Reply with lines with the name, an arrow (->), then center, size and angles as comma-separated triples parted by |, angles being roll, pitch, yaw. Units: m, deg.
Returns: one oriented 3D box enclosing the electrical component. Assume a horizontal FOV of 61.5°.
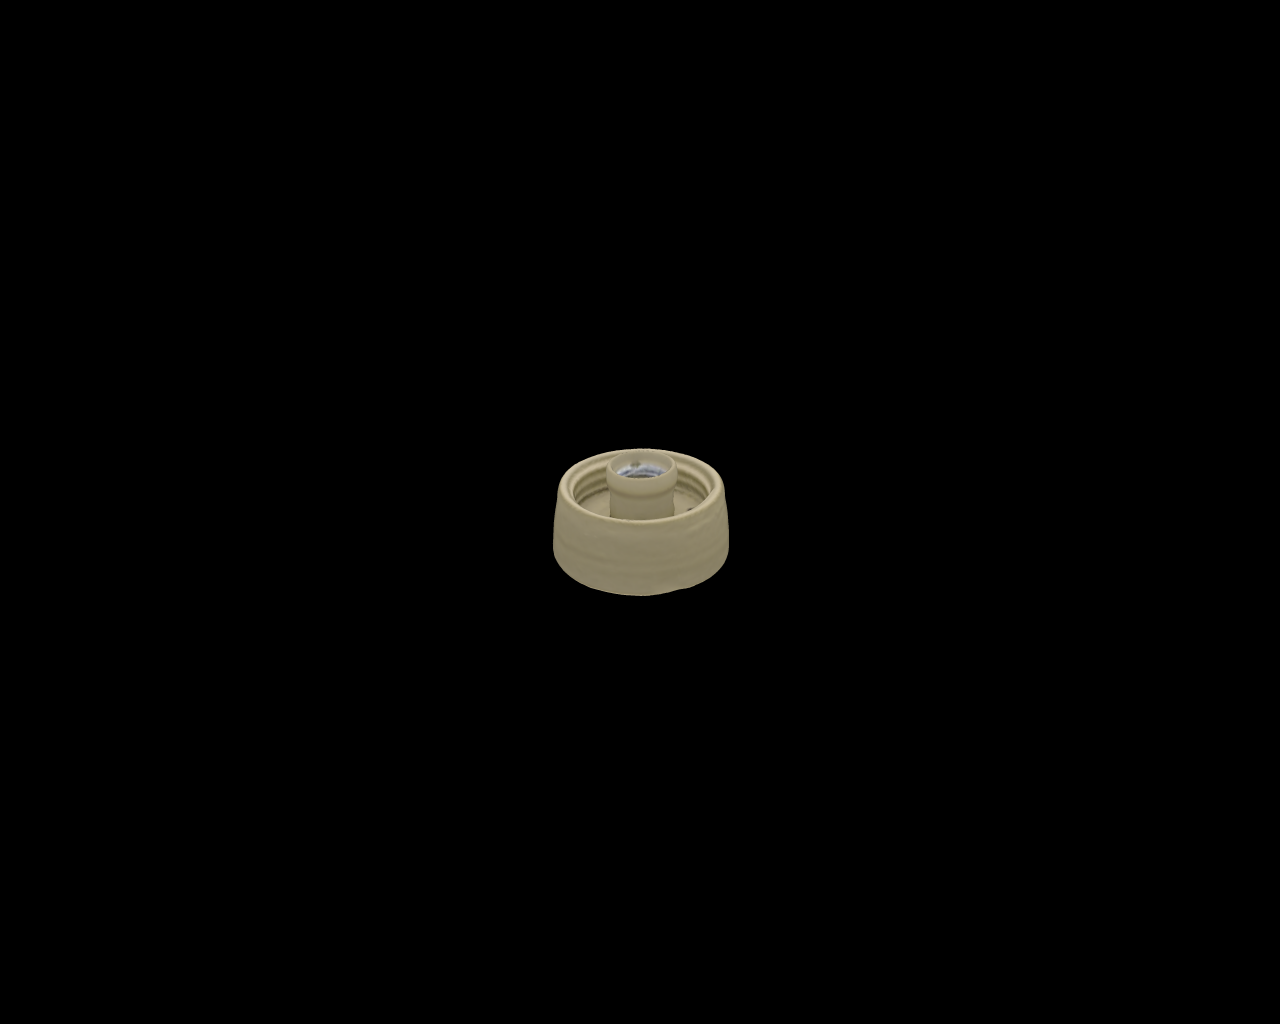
electrical component -> 0.001, -0.003, 0.650 | 0.108, 0.060, 0.108 | 0, 28, 0
